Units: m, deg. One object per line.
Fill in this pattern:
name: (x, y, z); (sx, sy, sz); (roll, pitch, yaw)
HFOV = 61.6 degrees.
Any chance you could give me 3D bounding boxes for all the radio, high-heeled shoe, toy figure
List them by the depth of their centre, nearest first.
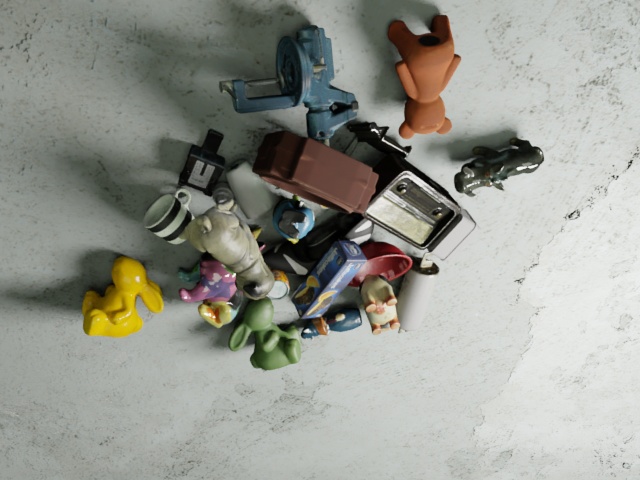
toy figure: (-0.055, -0.045, 1.072); (0.082, 0.180, 0.089); (-39, 91, 5)
radio: (0.183, -0.076, 1.113); (0.229, 0.073, 0.131); (25, 117, -42)
high-heeled shoe: (-0.002, -0.003, 1.148); (0.249, 0.086, 0.145); (-9, 143, -22)
toy figure: (0.026, 0.206, 1.315); (0.155, 0.058, 0.064); (-15, 118, 7)

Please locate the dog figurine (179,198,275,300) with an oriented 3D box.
dog figurine: (-0.160, 0.031, 1.017); (0.121, 0.172, 0.190); (-35, 88, 15)

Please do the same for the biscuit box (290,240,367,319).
biscuit box: (0.016, 0.086, 1.150); (0.063, 0.059, 0.202); (3, 135, -40)

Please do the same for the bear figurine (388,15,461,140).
bear figurine: (0.194, -0.294, 1.001); (0.120, 0.132, 0.195); (-10, 141, 0)

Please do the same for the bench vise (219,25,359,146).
bench vise: (-0.057, -0.258, 0.954); (0.241, 0.129, 0.223); (-12, 117, -22)

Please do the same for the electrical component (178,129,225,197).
electrical component: (-0.224, -0.152, 1.054); (0.075, 0.048, 0.119); (24, 118, -22)

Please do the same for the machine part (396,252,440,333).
machine part: (0.226, 0.130, 1.283); (0.079, 0.079, 0.243); (4, 123, -11)

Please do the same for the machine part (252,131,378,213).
machine part: (-0.013, -0.120, 0.987); (0.201, 0.201, 0.087); (20, 89, -22)

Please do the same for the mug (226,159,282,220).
mug: (-0.131, -0.112, 1.076); (0.109, 0.081, 0.107); (-33, 115, 5)

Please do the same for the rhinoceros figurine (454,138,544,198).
rhinoceros figurine: (0.364, -0.144, 1.108); (0.190, 0.112, 0.073); (-18, 126, -6)

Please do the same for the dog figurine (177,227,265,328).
dog figurine: (-0.193, 0.068, 1.166); (0.219, 0.109, 0.191); (-36, 119, 11)

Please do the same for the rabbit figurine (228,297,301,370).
rabbit figurine: (-0.135, 0.213, 1.282); (0.159, 0.121, 0.170); (-17, 106, 11)

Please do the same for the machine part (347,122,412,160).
machine part: (0.124, -0.195, 1.062); (0.138, 0.084, 0.039); (25, 76, -39)

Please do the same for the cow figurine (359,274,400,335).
cow figurine: (0.133, 0.147, 1.233); (0.085, 0.127, 0.194); (-16, 140, 3)

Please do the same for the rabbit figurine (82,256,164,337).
rabbit figurine: (-0.421, 0.122, 1.165); (0.162, 0.122, 0.173); (16, 101, -20)
